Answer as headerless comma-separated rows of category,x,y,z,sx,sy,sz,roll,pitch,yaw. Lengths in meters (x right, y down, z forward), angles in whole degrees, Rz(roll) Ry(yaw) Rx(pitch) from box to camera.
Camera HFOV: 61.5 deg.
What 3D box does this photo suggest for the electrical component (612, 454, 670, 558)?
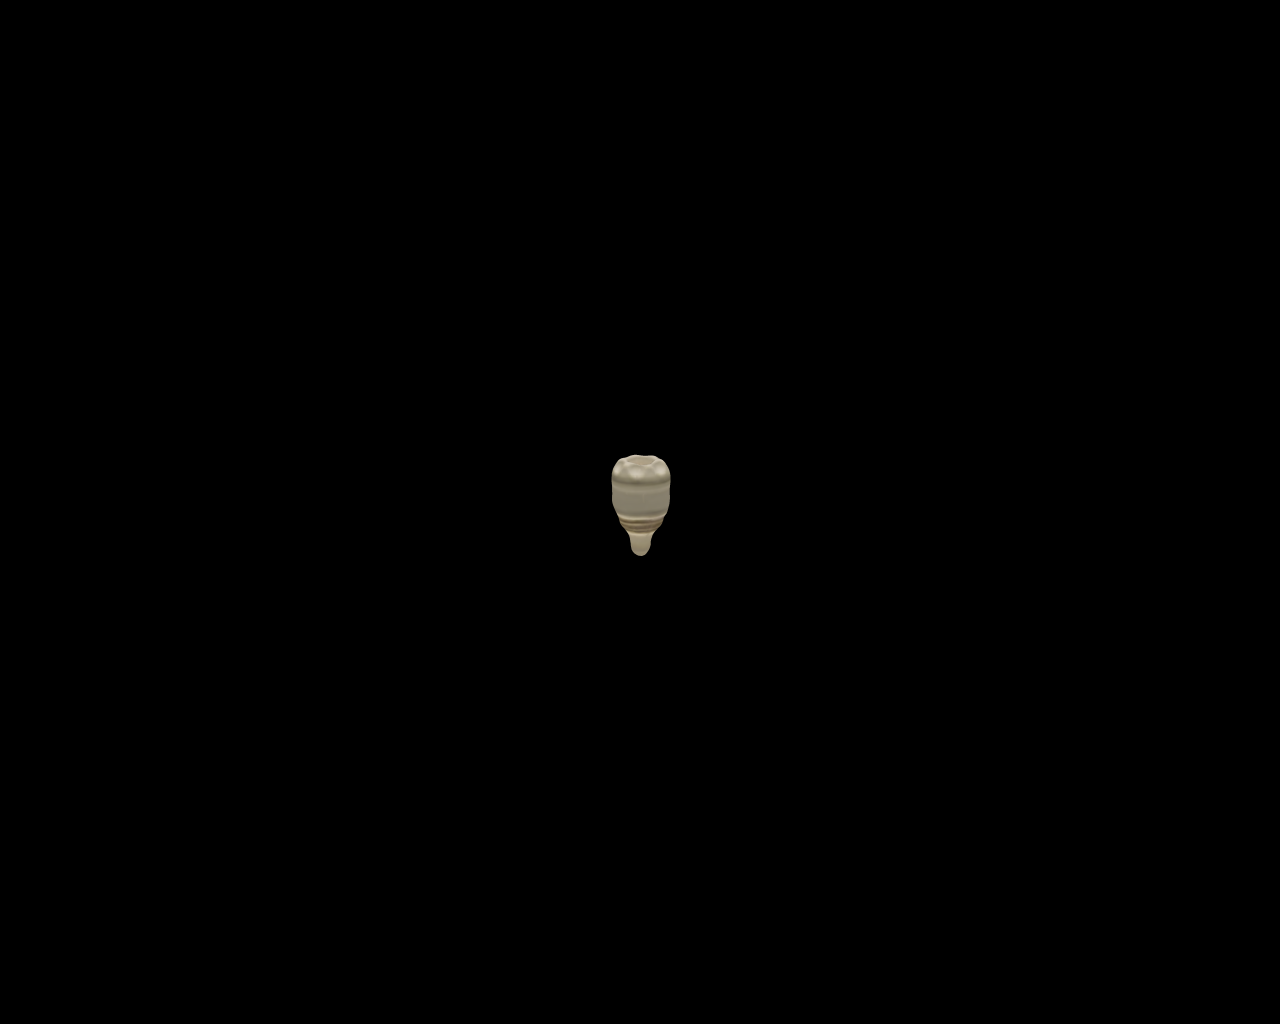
electrical component,0.001,-0.003,0.650,0.035,0.061,0.035,0,15,0
